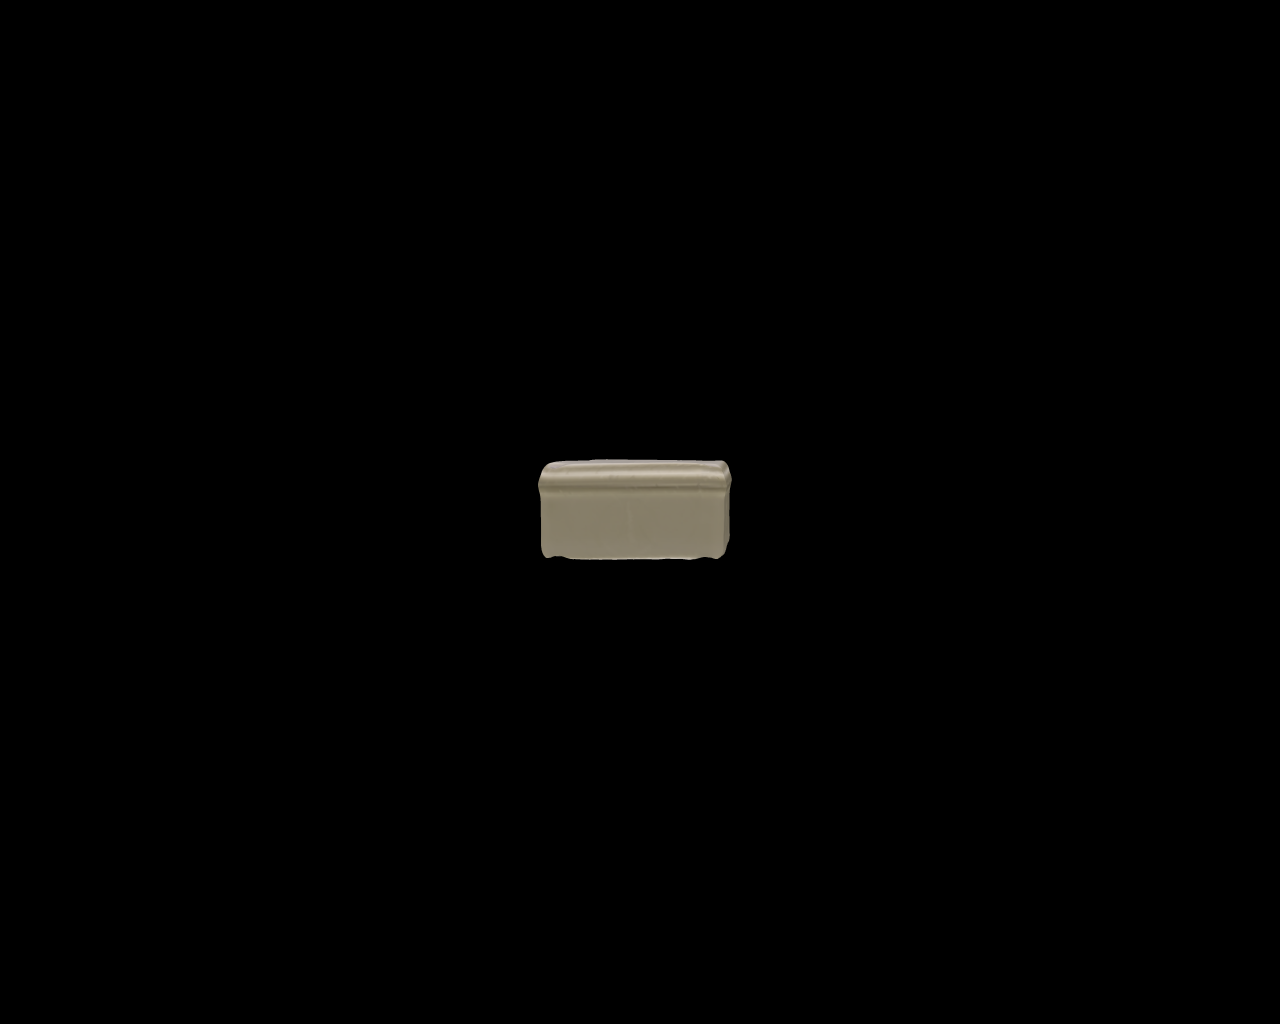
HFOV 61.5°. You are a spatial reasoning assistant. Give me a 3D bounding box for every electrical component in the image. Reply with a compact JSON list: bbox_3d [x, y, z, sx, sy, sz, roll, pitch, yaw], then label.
[{"bbox_3d":[0.001,-0.003,0.650,0.109,0.056,0.109,0,4,7],"label":"electrical component"}]
